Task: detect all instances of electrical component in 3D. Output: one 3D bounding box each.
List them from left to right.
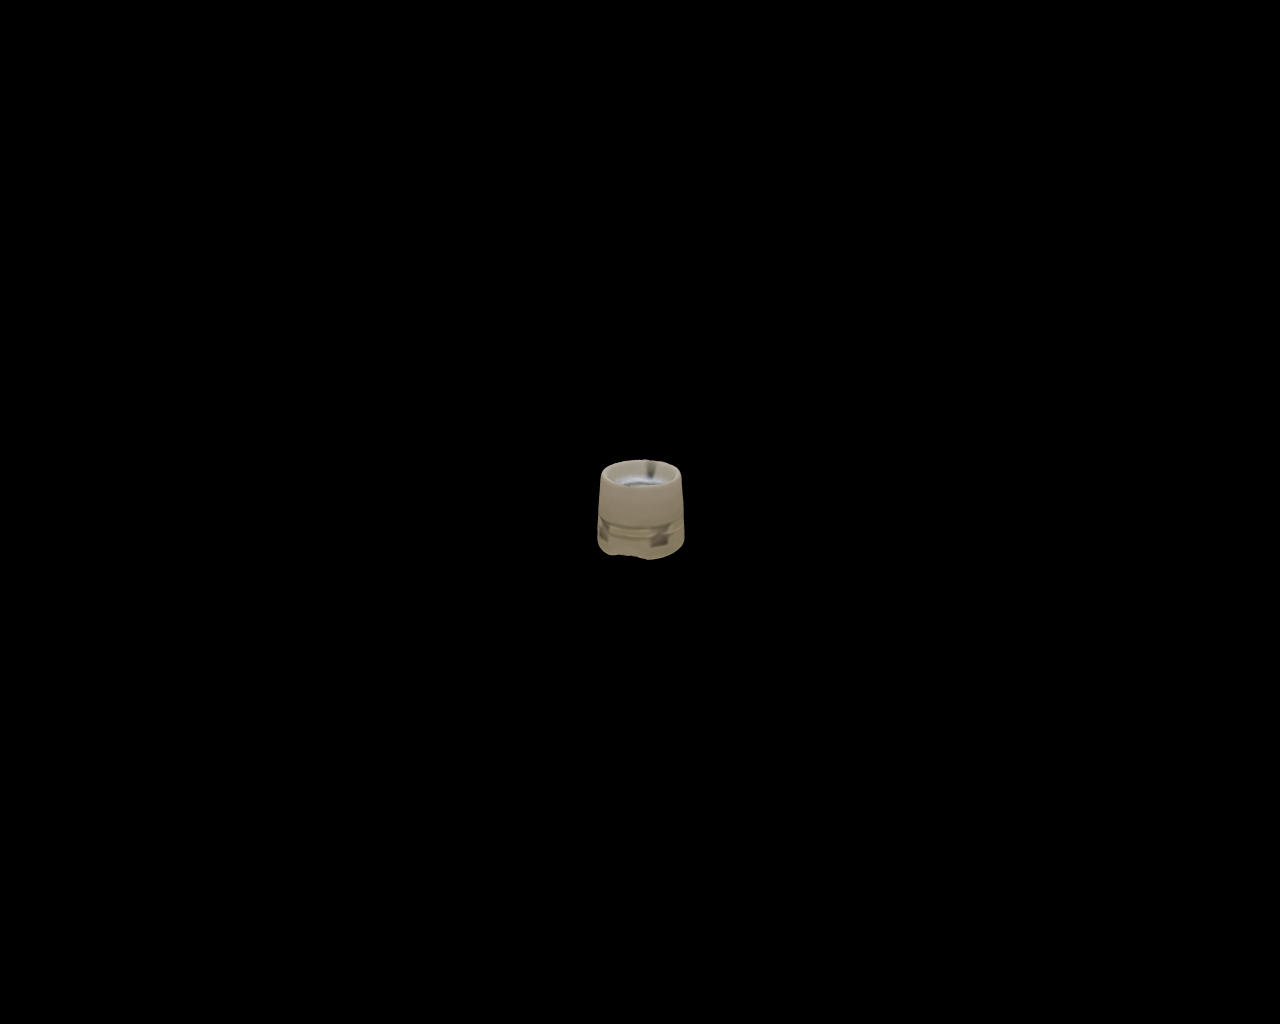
[{"bbox_3d":[0.001,-0.003,0.650,0.055,0.047,0.055,0,22,0],"label":"electrical component"}]
